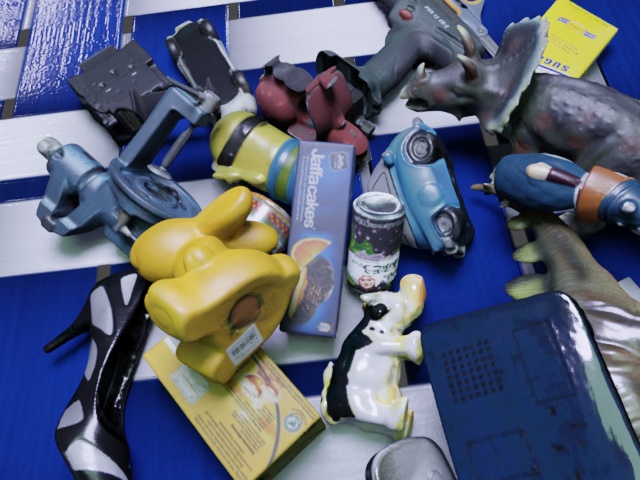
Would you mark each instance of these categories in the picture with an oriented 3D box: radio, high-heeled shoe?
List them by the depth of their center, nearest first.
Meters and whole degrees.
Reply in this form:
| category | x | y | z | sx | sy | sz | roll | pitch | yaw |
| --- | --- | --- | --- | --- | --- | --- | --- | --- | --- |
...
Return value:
| category | x | y | z | sx | sy | sz | roll | pitch | yaw |
| --- | --- | --- | --- | --- | --- | --- | --- | --- | --- |
| radio | 0.172 | 0.160 | 0.408 | 0.131 | 0.073 | 0.230 | -25 | 61 | 23 |
| high-heeled shoe | -0.192 | 0.143 | 0.547 | 0.145 | 0.086 | 0.249 | -32 | 60 | -11 |

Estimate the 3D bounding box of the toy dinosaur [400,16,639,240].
| category | x | y | z | sx | sy | sz | roll | pitch | yaw |
| --- | --- | --- | --- | --- | --- | --- | --- | --- | --- |
| toy dinosaur | 0.288 | -0.101 | 0.573 | 0.405 | 0.192 | 0.131 | 35 | 74 | 21 |

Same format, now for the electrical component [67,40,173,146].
| category | x | y | z | sx | sy | sz | roll | pitch | yaw |
| --- | --- | --- | --- | --- | --- | --- | --- | --- | --- |
| electrical component | -0.275 | -0.211 | 0.748 | 0.115 | 0.058 | 0.134 | -39 | 67 | -16 |

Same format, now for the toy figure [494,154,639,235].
| category | x | y | z | sx | sy | sz | roll | pitch | yaw |
| --- | --- | --- | --- | --- | --- | --- | --- | --- | --- |
| toy figure | 0.246 | -0.048 | 0.518 | 0.155 | 0.064 | 0.057 | 21 | 108 | 39 |

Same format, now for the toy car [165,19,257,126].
| category | x | y | z | sx | sy | sz | roll | pitch | yaw |
| --- | --- | --- | --- | --- | --- | --- | --- | --- | --- |
| toy car | -0.154 | -0.235 | 0.752 | 0.073 | 0.056 | 0.202 | -30 | 64 | -3 |

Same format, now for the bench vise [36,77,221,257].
| category | x | y | z | sx | sy | sz | roll | pitch | yaw |
| --- | --- | --- | --- | --- | --- | --- | --- | --- | --- |
| bench vise | -0.209 | -0.086 | 0.623 | 0.224 | 0.129 | 0.240 | 43 | 104 | 14 |

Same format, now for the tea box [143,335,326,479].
| category | x | y | z | sx | sy | sz | roll | pitch | yaw |
| --- | --- | --- | --- | --- | --- | --- | --- | --- | --- |
| tea box | -0.085 | 0.153 | 0.542 | 0.098 | 0.068 | 0.170 | -39 | 66 | -14 |

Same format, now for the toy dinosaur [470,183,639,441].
| category | x | y | z | sx | sy | sz | roll | pitch | yaw |
| --- | --- | --- | --- | --- | --- | --- | --- | --- | --- |
| toy dinosaur | 0.260 | 0.104 | 0.481 | 0.199 | 0.105 | 0.472 | -19 | 49 | 17 |

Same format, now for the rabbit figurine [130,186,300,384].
| category | x | y | z | sx | sy | sz | roll | pitch | yaw |
| --- | --- | --- | --- | --- | --- | --- | --- | --- | --- |
| rabbit figurine | -0.113 | 0.022 | 0.516 | 0.173 | 0.121 | 0.162 | 26 | 68 | 38 |

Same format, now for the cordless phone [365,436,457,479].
| category | x | y | z | sx | sy | sz | roll | pitch | yaw |
| --- | --- | --- | --- | --- | --- | --- | --- | --- | --- |
| cordless phone | 0.086 | 0.231 | 0.427 | 0.089 | 0.184 | 0.147 | -20 | 64 | -1 |

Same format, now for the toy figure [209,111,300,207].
| category | x | y | z | sx | sy | sz | roll | pitch | yaw |
| --- | --- | --- | --- | --- | --- | --- | --- | --- | --- |
| toy figure | -0.051 | -0.095 | 0.654 | 0.180 | 0.082 | 0.089 | 22 | 97 | 18 |

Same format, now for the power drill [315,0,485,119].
| category | x | y | z | sx | sy | sz | roll | pitch | yaw |
| --- | --- | --- | --- | --- | --- | --- | --- | --- | --- |
| power drill | 0.092 | -0.272 | 0.744 | 0.207 | 0.086 | 0.232 | -39 | 70 | -22 |

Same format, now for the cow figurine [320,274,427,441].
| category | x | y | z | sx | sy | sz | roll | pitch | yaw |
| --- | --- | --- | --- | --- | --- | --- | --- | --- | --- |
| cow figurine | 0.059 | 0.112 | 0.555 | 0.098 | 0.068 | 0.167 | 5 | 63 | 19 |

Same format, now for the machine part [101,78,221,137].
| category | x | y | z | sx | sy | sz | roll | pitch | yaw |
| --- | --- | --- | --- | --- | --- | --- | --- | --- | --- |
| machine part | -0.193 | -0.164 | 0.677 | 0.139 | 0.084 | 0.039 | -10 | 69 | 5 |

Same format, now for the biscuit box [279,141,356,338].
| category | x | y | z | sx | sy | sz | roll | pitch | yaw |
| --- | --- | --- | --- | --- | --- | --- | --- | --- | --- |
| biscuit box | -0.001 | -0.002 | 0.574 | 0.063 | 0.059 | 0.202 | 6 | 89 | 3 |

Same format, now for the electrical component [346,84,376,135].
| category | x | y | z | sx | sy | sz | roll | pitch | yaw |
| --- | --- | --- | --- | --- | --- | --- | --- | --- | --- |
| electrical component | 0.036 | -0.177 | 0.701 | 0.021 | 0.063 | 0.094 | -40 | 68 | -15 |

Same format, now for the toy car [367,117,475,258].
| category | x | y | z | sx | sy | sz | roll | pitch | yaw |
| --- | --- | --- | --- | --- | --- | --- | --- | --- | --- |
| toy car | 0.110 | -0.049 | 0.620 | 0.103 | 0.109 | 0.161 | -19 | 78 | 22 |

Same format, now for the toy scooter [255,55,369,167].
| category | x | y | z | sx | sy | sz | roll | pitch | yaw |
| --- | --- | --- | --- | --- | --- | --- | --- | --- | --- |
| toy scooter | -0.015 | -0.173 | 0.664 | 0.184 | 0.135 | 0.075 | 38 | 74 | 21 |
